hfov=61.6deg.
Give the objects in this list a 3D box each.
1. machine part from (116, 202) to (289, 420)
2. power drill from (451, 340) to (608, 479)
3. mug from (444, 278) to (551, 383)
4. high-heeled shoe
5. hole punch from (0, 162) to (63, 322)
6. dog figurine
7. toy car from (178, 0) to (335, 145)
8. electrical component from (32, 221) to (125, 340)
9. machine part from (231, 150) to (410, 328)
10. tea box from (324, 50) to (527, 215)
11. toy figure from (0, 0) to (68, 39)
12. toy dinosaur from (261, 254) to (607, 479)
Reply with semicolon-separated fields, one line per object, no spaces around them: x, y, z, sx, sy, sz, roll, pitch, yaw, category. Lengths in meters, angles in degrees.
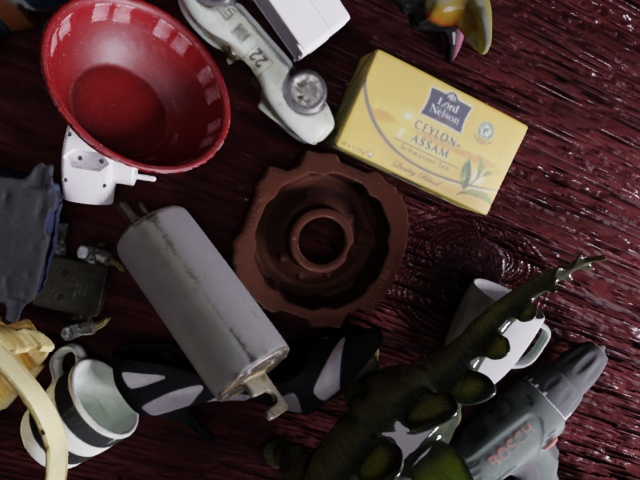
-0.106;0.054;0.481;0.079;0.079;0.243;-41;74;-1;machine part
0.272;0.253;0.622;0.232;0.086;0.207;-34;108;-1;power drill
0.188;0.109;0.585;0.109;0.081;0.107;20;108;-20;mug
-0.074;0.110;0.526;0.249;0.086;0.145;-32;110;6;high-heeled shoe
-0.292;-0.011;0.470;0.116;0.092;0.142;13;96;-20;hole punch
0.160;-0.279;0.490;0.192;0.108;0.219;-4;106;-12;dog figurine
-0.061;-0.168;0.484;0.056;0.073;0.201;-44;105;-1;toy car
-0.229;0.041;0.510;0.078;0.045;0.102;20;96;-14;electrical component
-0.001;-0.002;0.537;0.179;0.056;0.179;-2;101;-11;machine part
0.101;-0.103;0.529;0.169;0.068;0.098;21;97;-12;tea box
-0.248;-0.212;0.453;0.154;0.058;0.064;-32;97;2;toy figure
0.069;0.178;0.511;0.105;0.199;0.471;37;94;-17;toy dinosaur
